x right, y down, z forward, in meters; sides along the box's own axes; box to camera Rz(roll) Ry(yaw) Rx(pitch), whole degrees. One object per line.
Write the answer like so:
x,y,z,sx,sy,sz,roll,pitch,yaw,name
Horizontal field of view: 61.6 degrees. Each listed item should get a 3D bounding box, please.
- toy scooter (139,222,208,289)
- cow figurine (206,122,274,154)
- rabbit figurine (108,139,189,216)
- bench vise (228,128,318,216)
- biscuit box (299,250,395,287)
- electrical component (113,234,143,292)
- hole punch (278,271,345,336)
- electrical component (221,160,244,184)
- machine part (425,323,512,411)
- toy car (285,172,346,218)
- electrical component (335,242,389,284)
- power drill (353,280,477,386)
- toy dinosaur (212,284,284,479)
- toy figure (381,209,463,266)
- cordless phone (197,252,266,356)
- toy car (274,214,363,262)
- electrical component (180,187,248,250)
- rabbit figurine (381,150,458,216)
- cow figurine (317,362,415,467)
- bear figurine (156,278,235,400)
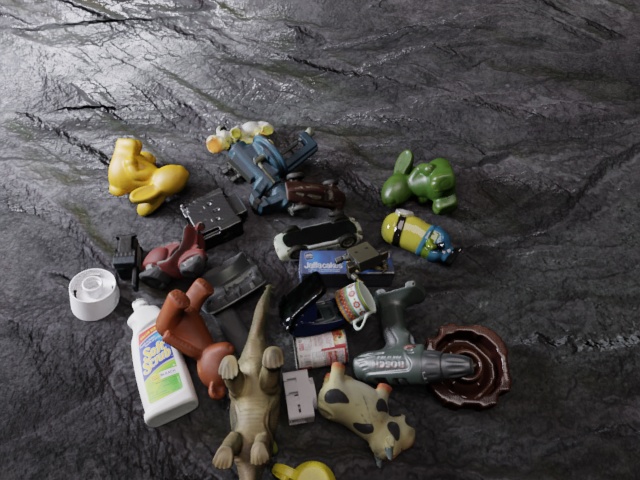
-0.297,0.027,1.128,0.184,0.075,0.135,-14,50,33,toy scooter
-0.201,-0.259,1.340,0.167,0.068,0.098,-9,29,-10,cow figurine
-0.393,-0.144,1.237,0.173,0.121,0.162,11,64,4,rabbit figurine
-0.087,-0.176,1.270,0.240,0.128,0.224,-41,73,-20,bench vise
0.056,0.062,1.159,0.203,0.062,0.059,0,58,-3,biscuit box
-0.407,0.054,1.142,0.048,0.074,0.119,-4,61,-6,electrical component
-0.018,0.141,1.079,0.116,0.092,0.142,-37,22,4,hole punch
-0.194,-0.179,1.322,0.063,0.021,0.094,40,64,20,electrical component
0.285,0.250,1.056,0.179,0.056,0.179,0,59,-1,machine part
-0.005,-0.100,1.194,0.053,0.202,0.089,-12,81,33,toy car
0.092,0.046,1.110,0.102,0.045,0.078,-25,33,-20,electrical component
0.178,0.185,1.044,0.232,0.085,0.207,-17,52,22,power drill
-0.115,0.262,0.949,0.105,0.198,0.471,6,58,2,toy dinosaur
0.223,-0.003,1.196,0.180,0.082,0.089,34,61,15,toy figure
-0.161,0.133,1.110,0.146,0.088,0.184,-30,75,-20,cordless phone
-0.002,-0.004,1.203,0.202,0.056,0.074,-13,53,-11,toy car
-0.235,-0.052,1.222,0.134,0.058,0.115,-28,65,-17,electrical component
0.224,-0.138,1.262,0.170,0.121,0.159,-13,55,7,rabbit figurine
0.085,0.323,0.979,0.195,0.085,0.127,27,51,-1,cow figurine
-0.214,0.189,1.009,0.196,0.132,0.120,42,24,12,bear figurine
